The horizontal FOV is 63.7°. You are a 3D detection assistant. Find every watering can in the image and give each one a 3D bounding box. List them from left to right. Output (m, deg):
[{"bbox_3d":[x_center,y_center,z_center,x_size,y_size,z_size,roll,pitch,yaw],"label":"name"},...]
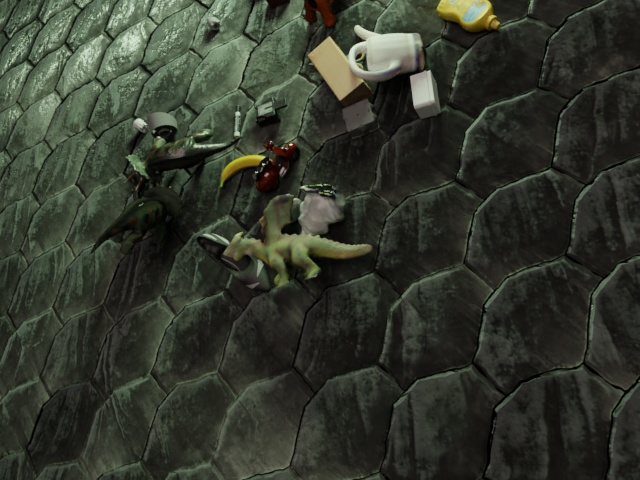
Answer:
[{"bbox_3d":[0.196,-0.566,1.521,0.224,0.101,0.356,-3,45,6],"label":"watering can"}]

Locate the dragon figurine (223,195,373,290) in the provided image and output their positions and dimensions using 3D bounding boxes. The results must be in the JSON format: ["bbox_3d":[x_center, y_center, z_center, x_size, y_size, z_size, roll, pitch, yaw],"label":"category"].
[{"bbox_3d":[-0.077,-0.008,1.398,0.408,0.122,0.244,-22,86,18],"label":"dragon figurine"}]

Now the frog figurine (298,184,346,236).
[{"bbox_3d":[0.004,-0.073,1.457,0.137,0.124,0.157,10,113,19],"label":"frog figurine"}]
